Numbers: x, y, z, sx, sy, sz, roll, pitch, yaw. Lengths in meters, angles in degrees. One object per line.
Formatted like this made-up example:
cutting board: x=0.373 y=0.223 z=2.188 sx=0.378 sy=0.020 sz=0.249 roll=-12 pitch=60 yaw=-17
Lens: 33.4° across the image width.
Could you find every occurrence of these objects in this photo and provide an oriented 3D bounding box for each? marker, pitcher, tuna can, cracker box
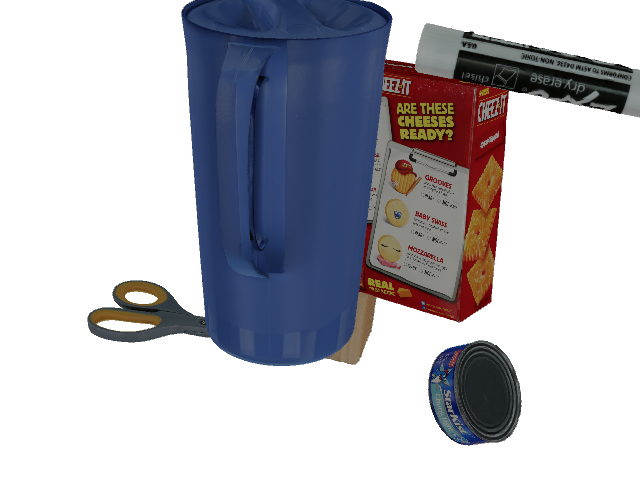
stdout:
marker: x=0.096 y=-0.060 z=0.400 sx=0.121 sy=0.020 sz=0.020 roll=13 pitch=2 yaw=8
pitcher: x=-0.028 y=-0.037 z=0.714 sx=0.149 sy=0.243 sz=0.145 roll=-13 pitch=29 yaw=-29
tuna can: x=0.130 y=0.129 z=0.903 sx=0.085 sy=0.086 sz=0.034 roll=0 pitch=-14 yaw=-44
cracker box: x=0.080 y=-0.051 z=0.975 sx=0.164 sy=0.214 sz=0.071 roll=15 pitch=24 yaw=33

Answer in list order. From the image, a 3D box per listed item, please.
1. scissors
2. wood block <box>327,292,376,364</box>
scissors: x=-0.118 y=0.070 z=1.015 sx=0.201 sy=0.016 sz=0.096 roll=1 pitch=33 yaw=-6
wood block: x=0.020 y=0.021 z=1.190 sx=0.090 sy=0.206 sz=0.090 roll=12 pitch=26 yaw=9
